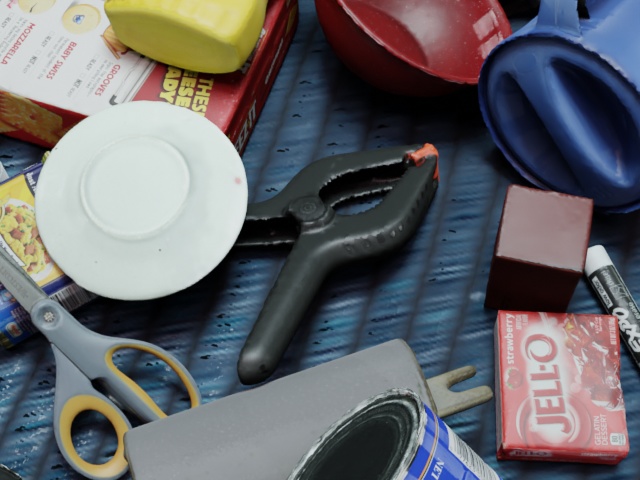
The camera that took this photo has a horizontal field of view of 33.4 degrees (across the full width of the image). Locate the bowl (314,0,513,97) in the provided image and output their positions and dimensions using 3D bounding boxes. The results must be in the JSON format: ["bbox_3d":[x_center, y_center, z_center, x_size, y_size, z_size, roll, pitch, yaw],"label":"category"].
[{"bbox_3d":[0.053,-0.152,0.732,0.162,0.055,0.162,20,46,-22],"label":"bowl"}]

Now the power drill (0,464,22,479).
[{"bbox_3d":[-0.250,0.163,0.534,0.057,0.187,0.184,-4,50,40],"label":"power drill"}]

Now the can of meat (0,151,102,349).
[{"bbox_3d":[-0.185,0.007,0.679,0.084,0.057,0.102,-29,65,-11],"label":"can of meat"}]

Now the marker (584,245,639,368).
[{"bbox_3d":[0.195,0.058,0.660,0.020,0.020,0.121,-20,64,-9],"label":"marker"}]

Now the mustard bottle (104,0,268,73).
[{"bbox_3d":[-0.057,-0.201,0.702,0.096,0.058,0.191,16,64,19],"label":"mustard bottle"}]

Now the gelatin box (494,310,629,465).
[{"bbox_3d":[0.143,0.088,0.640,0.073,0.030,0.089,2,62,3],"label":"gelatin box"}]

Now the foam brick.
[{"bbox_3d":[0.133,0.009,0.655,0.053,0.078,0.051,12,65,8],"label":"foam brick"}]

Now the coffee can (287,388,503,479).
[{"bbox_3d":[0.059,0.158,0.532,0.140,0.103,0.102,45,68,-14],"label":"coffee can"}]

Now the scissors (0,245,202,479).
[{"bbox_3d":[-0.165,0.066,0.629,0.201,0.016,0.096,33,79,-8],"label":"scissors"}]

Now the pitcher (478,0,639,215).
[{"bbox_3d":[0.222,-0.145,0.690,0.145,0.149,0.242,46,64,2],"label":"pitcher"}]

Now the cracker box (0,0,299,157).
[{"bbox_3d":[-0.140,-0.137,0.744,0.214,0.072,0.164,17,65,9],"label":"cracker box"}]

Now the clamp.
[{"bbox_3d":[-0.004,0.001,0.670,0.209,0.036,0.165,-24,45,-16],"label":"clamp"}]
